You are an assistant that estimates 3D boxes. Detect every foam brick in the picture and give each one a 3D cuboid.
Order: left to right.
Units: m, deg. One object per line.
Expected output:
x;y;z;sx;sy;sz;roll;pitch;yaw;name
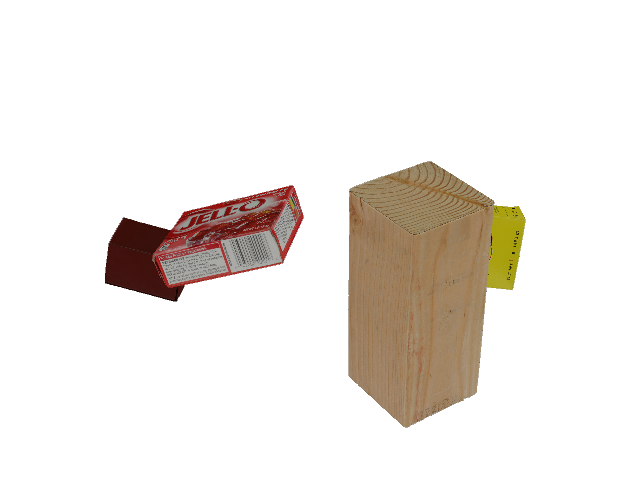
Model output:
-0.173;0.019;1.079;0.078;0.051;0.053;15;33;2;foam brick

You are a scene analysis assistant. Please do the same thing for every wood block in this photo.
0.085;0.048;0.941;0.090;0.206;0.091;-20;38;-27;wood block

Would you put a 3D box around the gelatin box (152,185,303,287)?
-0.062;-0.004;0.734;0.089;0.030;0.073;-12;22;17;gelatin box

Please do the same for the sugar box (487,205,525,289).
0.140;0.001;1.232;0.176;0.093;0.048;4;23;-3;sugar box
